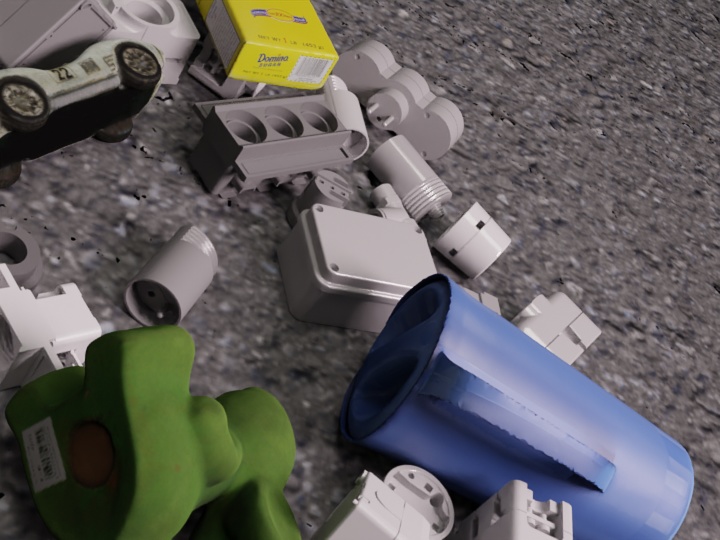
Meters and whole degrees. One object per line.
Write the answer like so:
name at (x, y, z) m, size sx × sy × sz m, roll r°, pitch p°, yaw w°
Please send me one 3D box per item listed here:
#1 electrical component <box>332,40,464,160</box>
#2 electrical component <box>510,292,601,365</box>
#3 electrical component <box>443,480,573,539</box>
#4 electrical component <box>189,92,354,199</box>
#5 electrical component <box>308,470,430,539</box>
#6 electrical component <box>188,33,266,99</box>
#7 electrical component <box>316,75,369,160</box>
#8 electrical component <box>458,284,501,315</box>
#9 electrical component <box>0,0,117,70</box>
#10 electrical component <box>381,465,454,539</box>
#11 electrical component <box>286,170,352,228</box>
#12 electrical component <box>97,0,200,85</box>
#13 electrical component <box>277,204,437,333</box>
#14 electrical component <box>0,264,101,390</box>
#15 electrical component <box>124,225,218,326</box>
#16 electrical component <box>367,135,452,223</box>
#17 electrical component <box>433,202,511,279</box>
electrical component at (0.030, -0.158, 1.030) m, size 0.138 × 0.052 × 0.073 m, roll 40°, pitch 38°, yaw 2°
electrical component at (0.154, 0.061, 0.914) m, size 0.059 × 0.053 × 0.095 m, roll 47°, pitch 39°, yaw 9°
electrical component at (0.096, 0.191, 0.711) m, size 0.050 × 0.089 × 0.055 m, roll 27°, pitch 39°, yaw -14°
electrical component at (-0.075, -0.102, 0.883) m, size 0.121 × 0.063 × 0.078 m, roll -16°, pitch 64°, yaw -46°
electrical component at (-0.005, 0.181, 0.644) m, size 0.061 × 0.096 × 0.061 m, roll 40°, pitch 9°, yaw 1°
electrical component at (-0.103, -0.193, 0.959) m, size 0.056 × 0.050 × 0.089 m, roll 36°, pitch 38°, yaw -3°
electrical component at (-0.020, -0.142, 0.981) m, size 0.043 × 0.043 × 0.081 m, roll 12°, pitch 46°, yaw -30°
electrical component at (0.084, 0.040, 0.886) m, size 0.055 × 0.048 × 0.066 m, roll 25°, pitch 40°, yaw -29°
electrical component at (-0.244, -0.181, 0.806) m, size 0.061 × 0.096 × 0.061 m, roll 48°, pitch 0°, yaw 10°
electrical component at (0.027, 0.165, 0.715) m, size 0.055 × 0.047 × 0.055 m, roll 22°, pitch 42°, yaw -21°
electrical component at (-0.033, -0.054, 0.883) m, size 0.040 × 0.046 × 0.040 m, roll 22°, pitch 42°, yaw -21°
electrical component at (-0.208, -0.234, 0.907) m, size 0.089 × 0.061 × 0.150 m, roll -5°, pitch 56°, yaw -41°
electrical component at (0.000, 0.000, 0.848) m, size 0.113 × 0.057 × 0.078 m, roll 11°, pitch 47°, yaw -31°
electrical component at (-0.200, 0.038, 0.665) m, size 0.064 × 0.042 × 0.081 m, roll -12°, pitch 61°, yaw -49°
electrical component at (-0.127, 0.002, 0.756) m, size 0.043 × 0.043 × 0.081 m, roll 36°, pitch 38°, yaw -4°
electrical component at (0.048, -0.078, 0.973) m, size 0.043 × 0.043 × 0.081 m, roll -22°, pitch 68°, yaw -48°
electrical component at (0.101, -0.025, 0.956) m, size 0.047 × 0.055 × 0.055 m, roll 44°, pitch 39°, yaw 0°
